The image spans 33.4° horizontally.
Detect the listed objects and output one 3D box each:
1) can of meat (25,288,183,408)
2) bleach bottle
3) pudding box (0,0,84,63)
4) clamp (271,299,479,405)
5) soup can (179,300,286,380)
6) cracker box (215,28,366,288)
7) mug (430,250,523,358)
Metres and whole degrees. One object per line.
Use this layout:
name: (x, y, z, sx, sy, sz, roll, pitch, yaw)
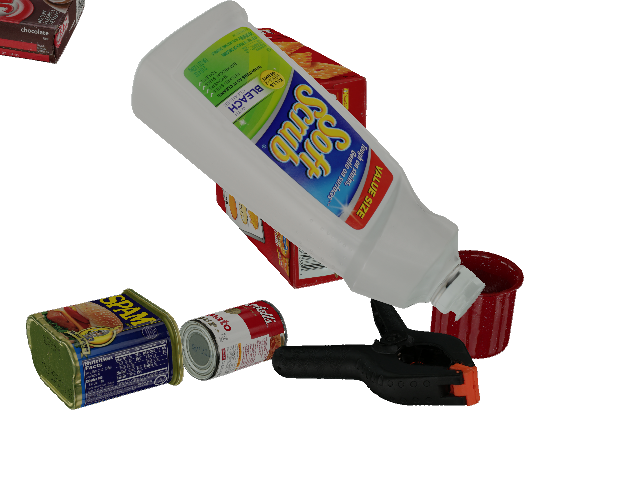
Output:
can of meat: (-0.163, 0.080, 0.799, 0.083, 0.057, 0.102, -13, 21, -32)
bleach bottle: (0.001, -0.044, 0.675, 0.102, 0.251, 0.068, -42, -16, -33)
pudding box: (-0.247, -0.191, 0.876, 0.090, 0.039, 0.113, 9, 35, -3)
clamp: (0.044, 0.091, 0.805, 0.120, 0.039, 0.172, -27, 23, -23)
soup can: (-0.096, 0.108, 1.159, 0.069, 0.068, 0.102, 0, 9, 45)
cracker box: (-0.031, -0.078, 0.895, 0.072, 0.164, 0.214, -10, 24, -19)
mug: (0.153, 0.061, 1.098, 0.093, 0.081, 0.117, -3, 28, -10)
